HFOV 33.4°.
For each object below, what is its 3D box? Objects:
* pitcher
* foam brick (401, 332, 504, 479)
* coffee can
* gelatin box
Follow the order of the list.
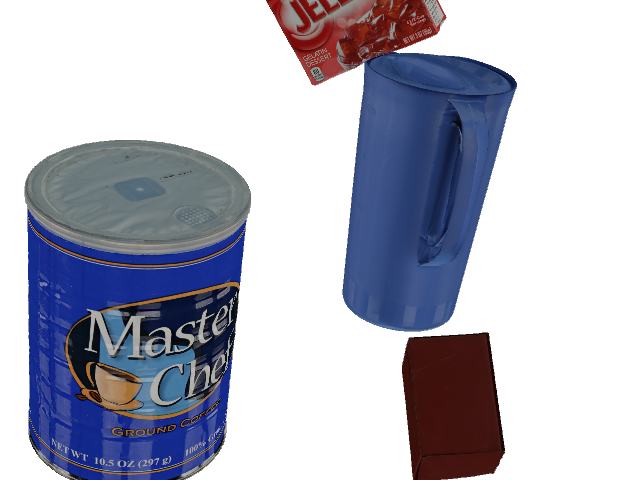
[{"bbox_3d":[0.091,-0.039,0.959,0.145,0.243,0.149,20,27,25],"label":"pitcher"},{"bbox_3d":[0.080,0.102,0.657,0.051,0.078,0.053,-3,-27,-2],"label":"foam brick"},{"bbox_3d":[-0.091,0.035,0.522,0.102,0.140,0.103,6,29,-4],"label":"coffee can"},{"bbox_3d":[0.017,-0.140,0.620,0.089,0.073,0.030,-18,24,29],"label":"gelatin box"}]
